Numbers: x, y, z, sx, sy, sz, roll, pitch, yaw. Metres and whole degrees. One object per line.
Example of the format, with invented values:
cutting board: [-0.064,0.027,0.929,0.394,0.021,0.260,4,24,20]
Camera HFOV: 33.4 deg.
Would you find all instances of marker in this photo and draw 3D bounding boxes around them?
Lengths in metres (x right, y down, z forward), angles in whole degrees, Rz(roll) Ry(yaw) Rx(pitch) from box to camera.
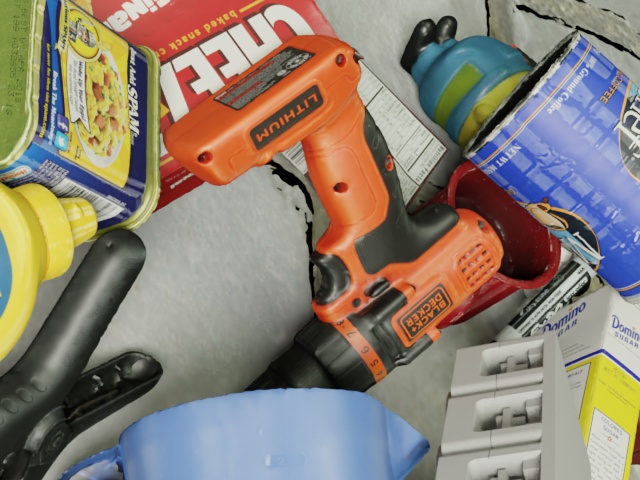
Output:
marker: [0.144,0.051,0.716,0.121,0.020,0.020,-43,93,-9]

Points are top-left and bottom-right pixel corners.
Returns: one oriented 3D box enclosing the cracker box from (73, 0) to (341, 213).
cracker box: [-0.106,-0.137,0.606,0.164,0.072,0.214,-32,84,-15]

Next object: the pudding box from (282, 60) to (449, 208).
pudding box: [0.024,-0.069,0.727,0.113,0.039,0.089,46,46,-7]

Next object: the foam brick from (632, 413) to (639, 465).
foam brick: [0.216,0.115,0.748,0.051,0.053,0.078,5,63,-34]

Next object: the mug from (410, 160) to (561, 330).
mug: [0.093,0.014,0.697,0.093,0.082,0.117,36,48,-13]

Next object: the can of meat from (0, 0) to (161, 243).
can of meat: [-0.121,-0.061,0.492,0.083,0.058,0.102,32,49,-54]

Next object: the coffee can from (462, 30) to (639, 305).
coffee can: [0.174,-0.044,0.656,0.140,0.103,0.102,41,47,-2]

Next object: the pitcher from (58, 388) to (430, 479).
pitcher: [-0.029,0.197,0.479,0.144,0.149,0.243,19,56,-45]

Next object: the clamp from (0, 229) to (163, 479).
clamp: [-0.130,0.085,0.499,0.039,0.120,0.171,28,64,25]

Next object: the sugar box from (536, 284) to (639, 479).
sugar box: [0.155,0.115,0.674,0.048,0.094,0.176,39,48,-12]

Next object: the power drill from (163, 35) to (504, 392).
power drill: [-0.004,0.001,0.573,0.184,0.057,0.187,-40,121,-14]

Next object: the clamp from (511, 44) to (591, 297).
clamp: [0.206,-0.064,0.858,0.164,0.036,0.210,-12,71,-41]

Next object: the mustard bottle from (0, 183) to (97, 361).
mustard bottle: [-0.166,0.016,0.398,0.191,0.058,0.096,-22,80,-44]
